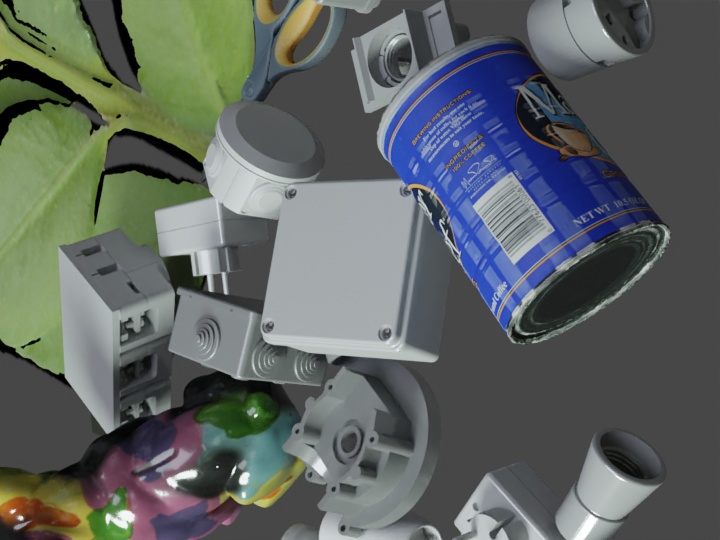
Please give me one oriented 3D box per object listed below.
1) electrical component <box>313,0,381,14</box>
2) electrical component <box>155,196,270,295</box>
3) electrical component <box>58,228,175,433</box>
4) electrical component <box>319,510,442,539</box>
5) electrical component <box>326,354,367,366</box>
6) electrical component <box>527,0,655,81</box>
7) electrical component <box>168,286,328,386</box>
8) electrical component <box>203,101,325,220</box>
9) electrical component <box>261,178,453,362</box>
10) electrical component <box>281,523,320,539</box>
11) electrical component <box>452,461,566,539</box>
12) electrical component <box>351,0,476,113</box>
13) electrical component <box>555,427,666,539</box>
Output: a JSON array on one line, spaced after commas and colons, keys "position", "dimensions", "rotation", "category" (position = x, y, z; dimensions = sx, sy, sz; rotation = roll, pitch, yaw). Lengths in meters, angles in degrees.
[{"position": [-0.016, -0.245, 0.709], "dimensions": [0.108, 0.056, 0.108], "rotation": [49, 125, 30], "category": "electrical component"}, {"position": [-0.113, -0.016, 0.835], "dimensions": [0.083, 0.047, 0.075], "rotation": [-8, 89, 45], "category": "electrical component"}, {"position": [-0.197, 0.053, 0.884], "dimensions": [0.089, 0.062, 0.150], "rotation": [43, 140, 33], "category": "electrical component"}, {"position": [0.014, 0.204, 0.735], "dimensions": [0.077, 0.044, 0.079], "rotation": [5, 97, 44], "category": "electrical component"}, {"position": [-0.008, 0.039, 0.745], "dimensions": [0.040, 0.040, 0.046], "rotation": [-33, 65, 41], "category": "electrical component"}, {"position": [0.125, -0.134, 0.585], "dimensions": [0.047, 0.055, 0.055], "rotation": [-20, 81, 48], "category": "electrical component"}, {"position": [-0.077, 0.049, 0.772], "dimensions": [0.100, 0.100, 0.048], "rotation": [14, 91, 43], "category": "electrical component"}, {"position": [-0.070, -0.078, 0.764], "dimensions": [0.080, 0.080, 0.051], "rotation": [55, 132, 26], "category": "electrical component"}, {"position": [0.000, 0.000, 0.690], "dimensions": [0.109, 0.056, 0.108], "rotation": [1, 77, 34], "category": "electrical component"}, {"position": [-0.030, 0.208, 0.784], "dimensions": [0.046, 0.040, 0.040], "rotation": [2, 96, 38], "category": "electrical component"}, {"position": [0.086, 0.159, 0.638], "dimensions": [0.065, 0.077, 0.047], "rotation": [47, 124, 31], "category": "electrical component"}, {"position": [0.037, -0.130, 0.665], "dimensions": [0.081, 0.064, 0.042], "rotation": [-18, 83, 44], "category": "electrical component"}, {"position": [0.138, 0.127, 0.609], "dimensions": [0.044, 0.044, 0.065], "rotation": [45, 128, 32], "category": "electrical component"}]
